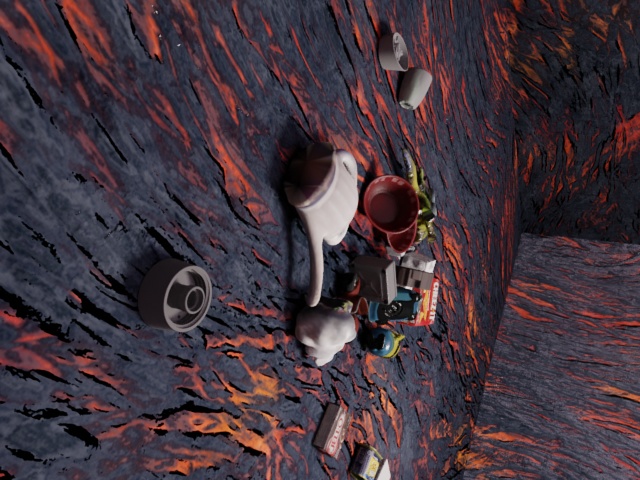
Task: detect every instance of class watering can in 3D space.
[{"bbox_3d":[0.003,-0.054,1.072,0.220,0.104,0.354,49,52,-51],"label":"watering can"}]

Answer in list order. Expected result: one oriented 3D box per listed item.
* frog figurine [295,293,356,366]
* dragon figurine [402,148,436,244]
[{"bbox_3d":[0.008,0.210,1.130,0.137,0.124,0.158,7,100,-28],"label":"frog figurine"},{"bbox_3d":[0.301,-0.144,1.623,0.248,0.122,0.402,-70,154,-56],"label":"dragon figurine"}]
